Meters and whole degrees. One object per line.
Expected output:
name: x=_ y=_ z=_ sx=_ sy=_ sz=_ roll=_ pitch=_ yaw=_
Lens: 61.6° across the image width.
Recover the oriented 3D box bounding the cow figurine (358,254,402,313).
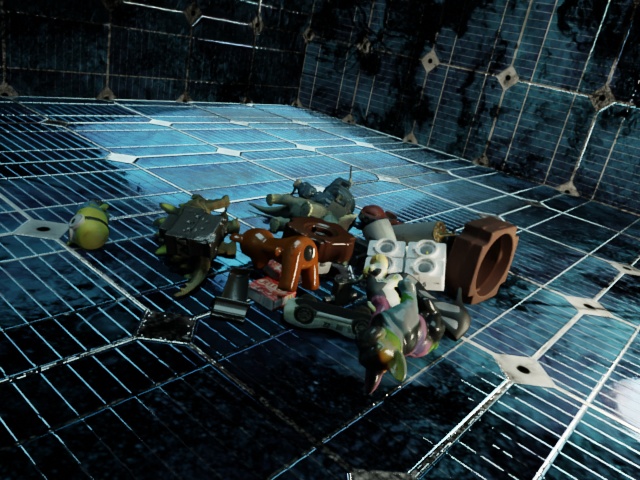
cow figurine: x=0.131 y=0.108 z=1.171 sx=0.098 sy=0.068 sz=0.167 roll=-8 pitch=57 yaw=-28

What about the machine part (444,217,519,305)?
machine part: x=0.403 y=0.049 z=1.349 sx=0.087 sy=0.201 sz=0.201 roll=25 pitch=25 yaw=39

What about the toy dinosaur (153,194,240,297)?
toy dinosaur: x=-0.295 y=-0.009 z=1.286 sx=0.198 sy=0.104 sz=0.472 roll=-4 pitch=29 yaw=-17

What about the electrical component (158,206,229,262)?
electrical component: x=-0.279 y=-0.016 z=1.173 sx=0.134 sy=0.058 sz=0.115 roll=10 pitch=37 yaw=6

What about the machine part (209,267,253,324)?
machine part: x=-0.175 y=0.110 z=1.090 sx=0.084 sy=0.039 sz=0.139 roll=8 pitch=40 yaw=2

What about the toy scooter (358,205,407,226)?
toy scooter: x=0.188 y=-0.051 z=1.669 sx=0.184 sy=0.075 sz=0.135 roll=27 pitch=23 yaw=25

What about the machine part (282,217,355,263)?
machine part: x=-0.003 y=-0.004 z=1.303 sx=0.179 sy=0.056 sz=0.179 roll=13 pitch=20 yaw=-5

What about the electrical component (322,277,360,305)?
electrical component: x=0.048 y=0.112 z=1.192 sx=0.094 sy=0.063 sz=0.021 roll=-6 pitch=28 yaw=-36

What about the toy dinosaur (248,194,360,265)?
toy dinosaur: x=-0.033 y=-0.063 z=1.541 sx=0.192 sy=0.131 sz=0.405 roll=11 pitch=13 yaw=-39

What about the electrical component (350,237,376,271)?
electrical component: x=0.111 y=0.041 z=1.399 sx=0.048 sy=0.074 sz=0.119 roll=26 pitch=29 yaw=33

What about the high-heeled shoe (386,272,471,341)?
high-heeled shoe: x=0.215 y=0.154 z=1.209 sx=0.249 sy=0.086 sz=0.145 roll=2 pitch=47 yaw=24

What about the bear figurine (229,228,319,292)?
bear figurine: x=-0.105 y=0.040 z=1.190 sx=0.196 sy=0.131 sz=0.120 roll=3 pitch=0 yaw=33

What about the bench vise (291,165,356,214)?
bench vise: x=0.031 y=-0.146 z=1.738 sx=0.224 sy=0.128 sz=0.240 roll=26 pitch=42 yaw=15

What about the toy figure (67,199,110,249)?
toy figure: x=-0.535 y=-0.041 z=1.261 sx=0.089 sy=0.082 sz=0.180 roll=4 pitch=20 yaw=-14

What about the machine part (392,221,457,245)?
machine part: x=0.267 y=-0.010 z=1.514 sx=0.243 sy=0.079 sz=0.079 roll=-4 pitch=7 yaw=42

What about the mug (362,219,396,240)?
mug: x=0.168 y=0.012 z=1.481 sx=0.081 sy=0.109 sz=0.107 roll=-15 pitch=68 yaw=-18

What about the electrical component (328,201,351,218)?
electrical component: x=0.052 y=-0.071 z=1.622 sx=0.078 sy=0.102 sz=0.045 roll=26 pitch=-15 yaw=7

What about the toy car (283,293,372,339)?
toy car: x=0.026 y=0.157 z=1.084 sx=0.202 sy=0.056 sz=0.073 roll=13 pitch=16 yaw=0

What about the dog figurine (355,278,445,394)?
dog figurine: x=0.145 y=0.193 z=0.982 sx=0.191 sy=0.108 sz=0.219 roll=45 pitch=37 yaw=-21

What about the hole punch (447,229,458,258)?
hole punch: x=0.387 y=0.043 z=1.487 sx=0.092 sy=0.115 sz=0.142 roll=22 pitch=22 yaw=4
